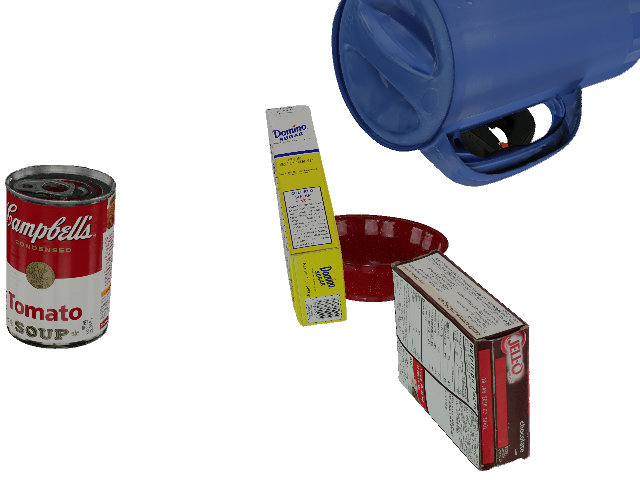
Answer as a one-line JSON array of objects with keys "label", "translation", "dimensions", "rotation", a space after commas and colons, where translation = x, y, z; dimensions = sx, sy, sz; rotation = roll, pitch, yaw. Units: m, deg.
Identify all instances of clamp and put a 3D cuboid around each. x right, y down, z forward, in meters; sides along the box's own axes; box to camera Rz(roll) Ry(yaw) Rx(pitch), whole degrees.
[{"label": "clamp", "translation": [0.152, -0.132, 1.029], "dimensions": [0.120, 0.039, 0.171], "rotation": [3, 44, 3]}]

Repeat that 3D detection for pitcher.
[{"label": "pitcher", "translation": [0.143, -0.147, 0.813], "dimensions": [0.242, 0.149, 0.145], "rotation": [-18, 34, -33]}]

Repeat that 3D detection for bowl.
[{"label": "bowl", "translation": [0.050, 0.022, 1.105], "dimensions": [0.162, 0.055, 0.162], "rotation": [2, 19, -1]}]

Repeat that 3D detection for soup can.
[{"label": "soup can", "translation": [-0.168, 0.010, 0.687], "dimensions": [0.068, 0.102, 0.068], "rotation": [6, 22, -3]}]

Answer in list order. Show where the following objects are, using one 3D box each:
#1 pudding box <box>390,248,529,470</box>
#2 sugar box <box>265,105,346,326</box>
[{"label": "pudding box", "translation": [0.083, 0.069, 0.639], "dimensions": [0.039, 0.090, 0.114], "rotation": [-14, 27, -19]}, {"label": "sugar box", "translation": [-0.013, -0.024, 0.900], "dimensions": [0.048, 0.176, 0.093], "rotation": [-7, -42, -2]}]
